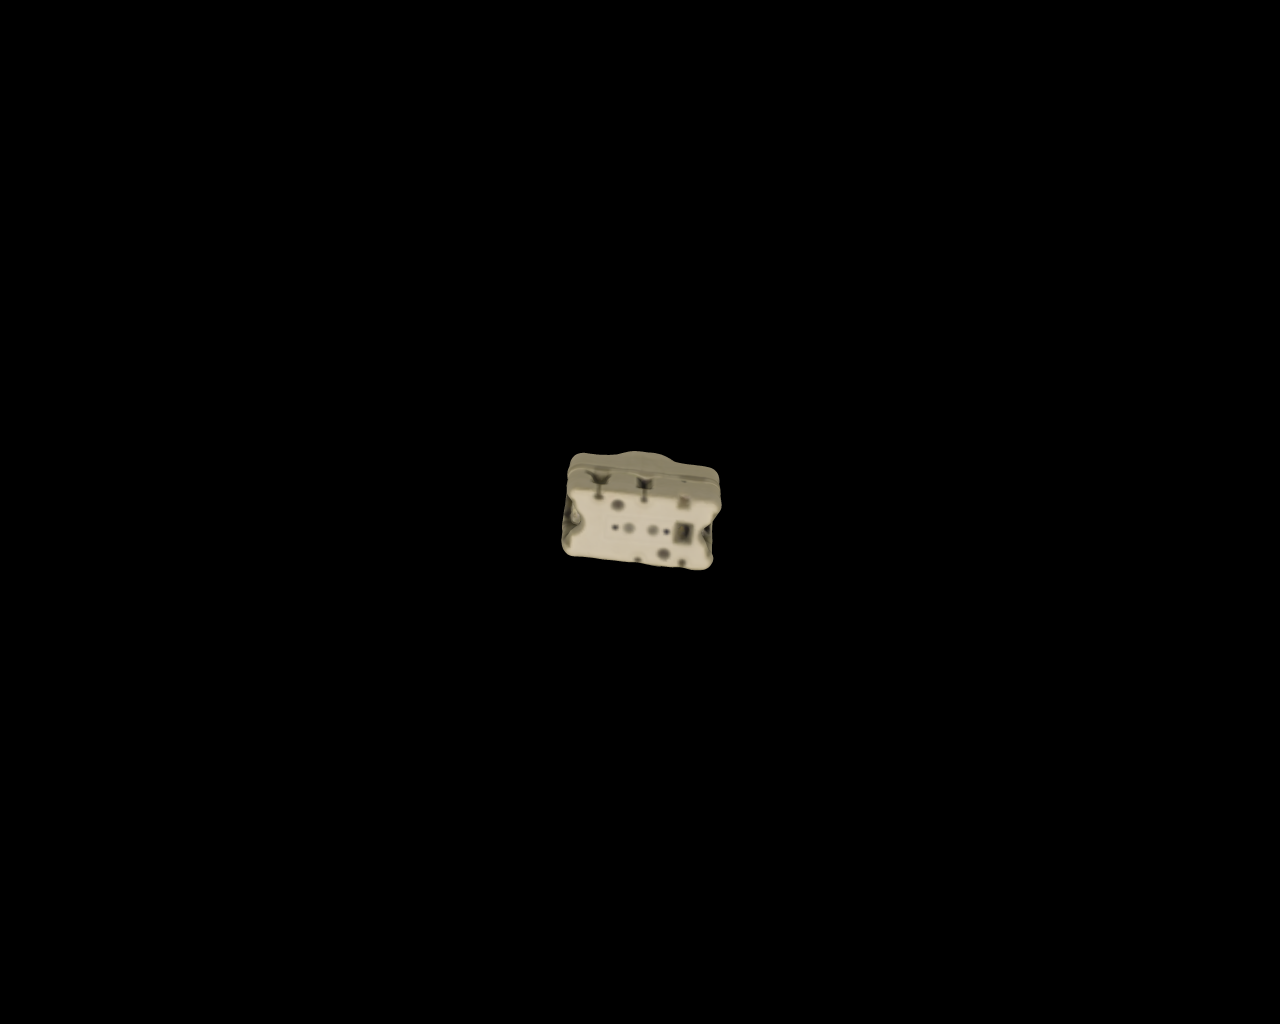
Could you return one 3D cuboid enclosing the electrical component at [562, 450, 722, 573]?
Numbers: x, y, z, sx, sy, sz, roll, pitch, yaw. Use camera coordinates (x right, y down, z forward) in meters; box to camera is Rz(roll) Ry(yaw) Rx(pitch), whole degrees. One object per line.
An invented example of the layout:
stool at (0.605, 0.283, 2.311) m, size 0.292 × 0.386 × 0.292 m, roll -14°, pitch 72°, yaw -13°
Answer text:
electrical component at (0.001, -0.003, 0.650) m, size 0.089 × 0.050 × 0.056 m, roll 6°, pitch 27°, yaw -3°
